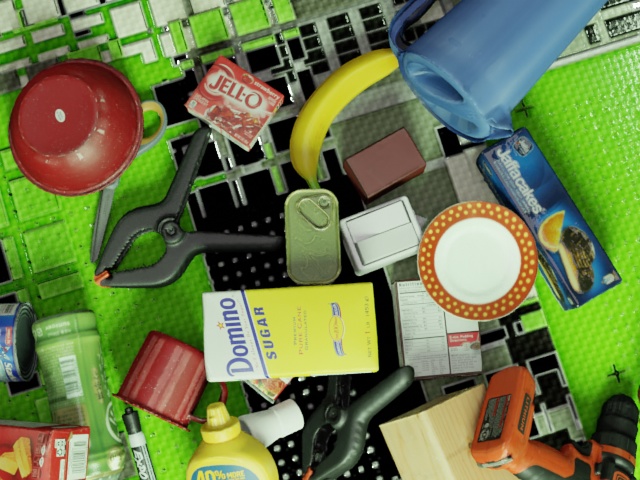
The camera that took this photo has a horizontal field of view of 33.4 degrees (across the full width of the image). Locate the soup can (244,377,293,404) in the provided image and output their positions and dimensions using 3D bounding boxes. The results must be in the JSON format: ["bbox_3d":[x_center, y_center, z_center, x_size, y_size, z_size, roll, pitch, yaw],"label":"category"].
[{"bbox_3d":[-0.045,0.116,1.153,0.068,0.068,0.102,39,84,5],"label":"soup can"}]

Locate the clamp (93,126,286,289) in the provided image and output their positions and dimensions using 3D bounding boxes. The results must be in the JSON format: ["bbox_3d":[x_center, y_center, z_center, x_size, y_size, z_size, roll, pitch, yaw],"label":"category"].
[{"bbox_3d":[-0.153,-0.004,1.184,0.210,0.036,0.164,-41,81,-5],"label":"clamp"}]

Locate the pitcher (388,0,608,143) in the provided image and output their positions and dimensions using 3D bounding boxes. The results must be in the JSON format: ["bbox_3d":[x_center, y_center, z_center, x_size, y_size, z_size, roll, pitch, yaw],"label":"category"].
[{"bbox_3d":[0.203,-0.240,1.174,0.242,0.145,0.149,-46,116,-9],"label":"pitcher"}]

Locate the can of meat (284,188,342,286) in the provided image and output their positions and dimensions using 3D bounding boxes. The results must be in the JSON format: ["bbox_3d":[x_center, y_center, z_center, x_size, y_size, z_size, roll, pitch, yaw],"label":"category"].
[{"bbox_3d":[-0.008,0.001,1.159,0.057,0.084,0.102,-3,83,0],"label":"can of meat"}]

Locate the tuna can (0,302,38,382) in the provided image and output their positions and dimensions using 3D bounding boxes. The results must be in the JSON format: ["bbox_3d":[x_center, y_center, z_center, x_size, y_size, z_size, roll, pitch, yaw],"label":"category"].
[{"bbox_3d":[-0.329,0.110,1.145,0.034,0.086,0.086,-2,82,1],"label":"tuna can"}]

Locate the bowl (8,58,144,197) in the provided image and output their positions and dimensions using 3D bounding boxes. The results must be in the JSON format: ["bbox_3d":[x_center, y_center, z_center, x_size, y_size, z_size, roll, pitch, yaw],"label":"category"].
[{"bbox_3d":[-0.280,-0.131,1.180,0.162,0.055,0.162,-1,82,9],"label":"bowl"}]

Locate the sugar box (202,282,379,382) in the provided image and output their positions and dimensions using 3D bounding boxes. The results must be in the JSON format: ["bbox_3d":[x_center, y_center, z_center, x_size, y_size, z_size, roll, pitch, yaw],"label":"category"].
[{"bbox_3d":[-0.031,0.095,1.097,0.176,0.048,0.093,-4,81,-2],"label":"sugar box"}]

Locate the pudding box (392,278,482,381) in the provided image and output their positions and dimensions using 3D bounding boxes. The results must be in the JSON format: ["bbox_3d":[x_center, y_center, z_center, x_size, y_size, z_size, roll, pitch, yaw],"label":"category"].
[{"bbox_3d":[0.129,0.096,1.170,0.090,0.039,0.113,-5,81,-1],"label":"pudding box"}]

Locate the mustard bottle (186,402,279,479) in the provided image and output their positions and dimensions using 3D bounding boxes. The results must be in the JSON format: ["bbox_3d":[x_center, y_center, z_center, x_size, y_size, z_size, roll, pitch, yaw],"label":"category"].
[{"bbox_3d":[-0.088,0.260,1.108,0.096,0.058,0.191,-7,102,20],"label":"mustard bottle"}]

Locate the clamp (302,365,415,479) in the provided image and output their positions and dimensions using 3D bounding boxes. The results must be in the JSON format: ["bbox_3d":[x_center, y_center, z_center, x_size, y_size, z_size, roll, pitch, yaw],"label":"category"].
[{"bbox_3d":[0.022,0.181,1.148,0.039,0.120,0.171,28,97,-39],"label":"clamp"}]

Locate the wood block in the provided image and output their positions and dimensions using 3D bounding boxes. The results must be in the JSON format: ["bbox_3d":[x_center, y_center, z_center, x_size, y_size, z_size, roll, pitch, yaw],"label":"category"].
[{"bbox_3d":[0.157,0.266,1.107,0.090,0.090,0.206,-19,82,-33],"label":"wood block"}]

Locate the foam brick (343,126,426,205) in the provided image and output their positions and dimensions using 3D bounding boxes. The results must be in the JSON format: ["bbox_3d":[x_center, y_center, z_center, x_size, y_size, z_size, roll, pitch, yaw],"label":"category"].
[{"bbox_3d":[0.072,-0.083,1.186,0.078,0.053,0.051,-29,83,-4],"label":"foam brick"}]

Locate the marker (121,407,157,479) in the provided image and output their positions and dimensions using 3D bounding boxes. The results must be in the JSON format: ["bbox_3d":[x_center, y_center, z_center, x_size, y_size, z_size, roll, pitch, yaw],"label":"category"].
[{"bbox_3d":[-0.191,0.240,1.154,0.020,0.020,0.121,-16,91,-2],"label":"marker"}]

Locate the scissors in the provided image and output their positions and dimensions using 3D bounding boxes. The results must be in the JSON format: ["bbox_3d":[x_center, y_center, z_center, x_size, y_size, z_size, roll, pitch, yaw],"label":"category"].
[{"bbox_3d":[-0.217,-0.076,1.204,0.096,0.016,0.202,-5,82,1],"label":"scissors"}]

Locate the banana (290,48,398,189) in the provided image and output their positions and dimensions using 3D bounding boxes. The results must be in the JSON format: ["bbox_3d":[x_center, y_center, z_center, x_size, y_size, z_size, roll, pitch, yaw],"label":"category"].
[{"bbox_3d":[0.019,-0.147,1.206,0.069,0.037,0.198,33,85,-14],"label":"banana"}]

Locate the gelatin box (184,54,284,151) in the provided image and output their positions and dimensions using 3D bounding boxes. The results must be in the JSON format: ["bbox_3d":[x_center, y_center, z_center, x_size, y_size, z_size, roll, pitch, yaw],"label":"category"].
[{"bbox_3d":[-0.097,-0.156,1.208,0.089,0.030,0.073,34,84,3],"label":"gelatin box"}]

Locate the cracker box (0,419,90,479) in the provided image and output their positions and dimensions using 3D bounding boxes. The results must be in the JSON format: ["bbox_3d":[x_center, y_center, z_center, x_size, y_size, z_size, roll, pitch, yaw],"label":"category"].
[{"bbox_3d":[-0.347,0.267,1.095,0.214,0.072,0.164,0,83,22],"label":"cracker box"}]

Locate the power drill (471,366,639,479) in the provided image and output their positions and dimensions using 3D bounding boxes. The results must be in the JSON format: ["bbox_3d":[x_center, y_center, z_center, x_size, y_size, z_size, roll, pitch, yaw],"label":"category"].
[{"bbox_3d":[0.251,0.207,1.096,0.187,0.057,0.184,34,55,-19],"label":"power drill"}]

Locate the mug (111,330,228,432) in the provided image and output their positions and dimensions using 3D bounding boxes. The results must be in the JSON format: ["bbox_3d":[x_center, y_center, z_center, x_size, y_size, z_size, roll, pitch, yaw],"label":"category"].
[{"bbox_3d":[-0.152,0.153,1.135,0.117,0.093,0.081,22,78,18],"label":"mug"}]
